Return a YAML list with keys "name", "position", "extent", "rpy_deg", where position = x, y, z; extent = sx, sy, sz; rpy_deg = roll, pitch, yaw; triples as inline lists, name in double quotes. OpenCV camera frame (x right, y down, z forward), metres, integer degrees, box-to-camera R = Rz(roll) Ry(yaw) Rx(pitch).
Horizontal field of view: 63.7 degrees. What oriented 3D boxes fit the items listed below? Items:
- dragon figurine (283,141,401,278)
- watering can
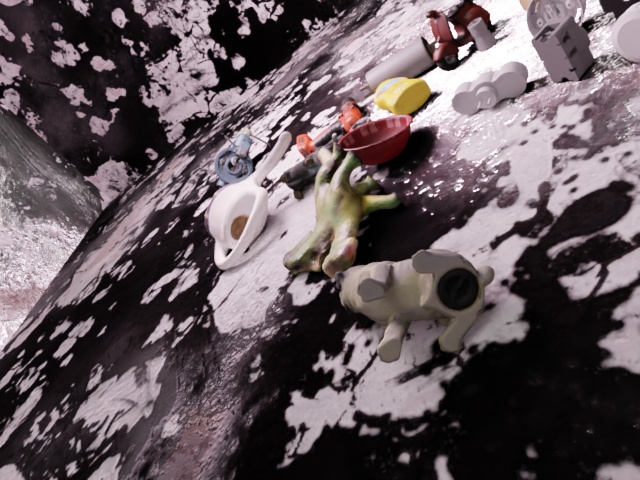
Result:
- name: "dragon figurine"
  position: [0.003, -0.048, 0.962]
  extent: [0.242, 0.121, 0.415]
  rpy_deg: [-50, 24, 2]
- name: "watering can"
  position: [-0.176, -0.098, 1.236]
  extent: [0.225, 0.103, 0.349]
  rpy_deg: [15, 80, 59]
